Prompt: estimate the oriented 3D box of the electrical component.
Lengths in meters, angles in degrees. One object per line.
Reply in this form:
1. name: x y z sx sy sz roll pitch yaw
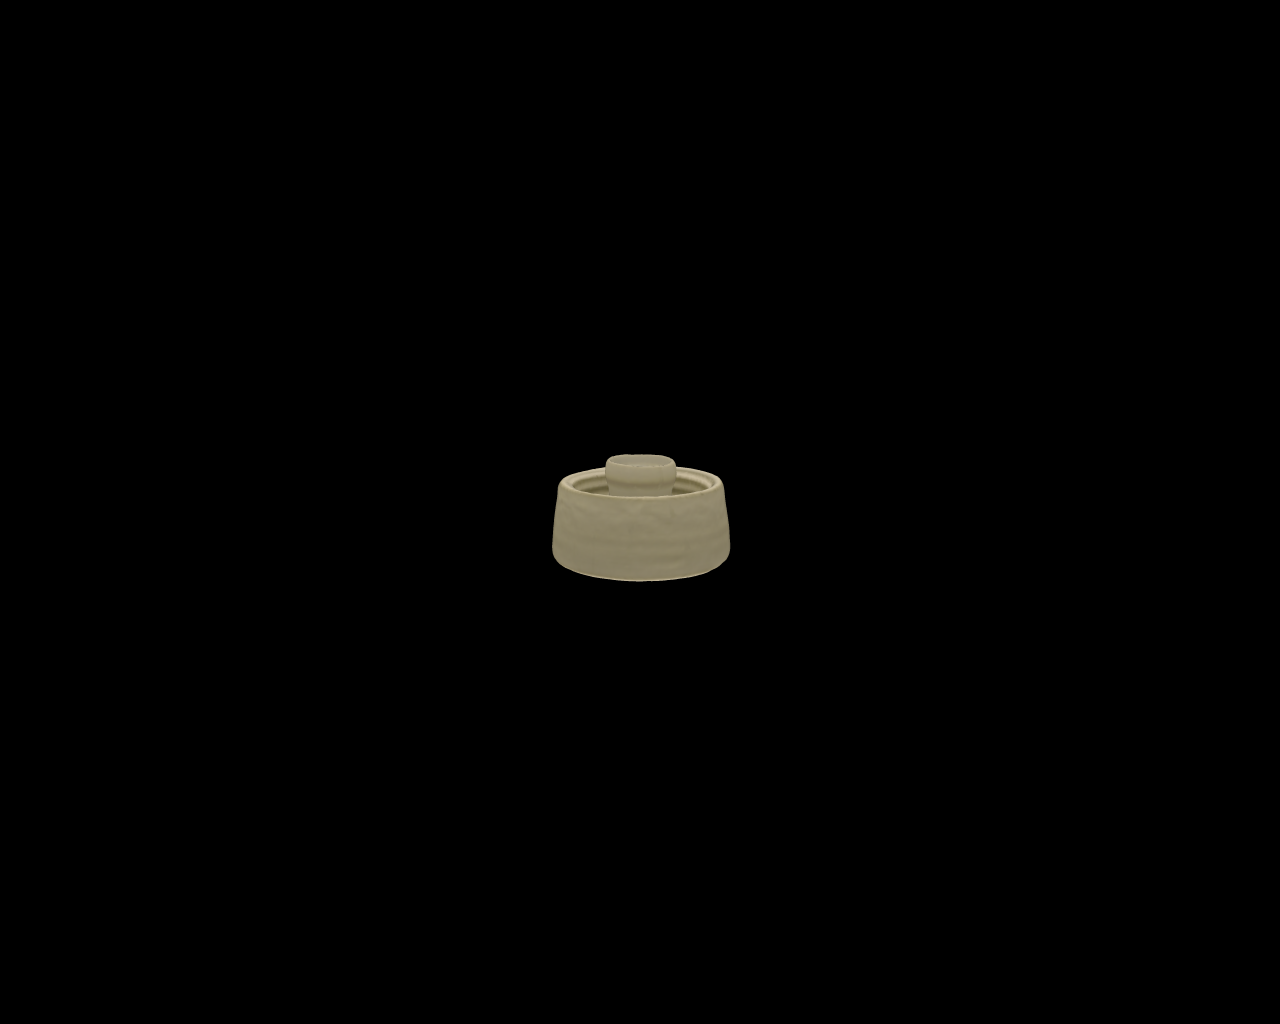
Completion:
1. electrical component: 0.001 -0.003 0.650 0.108 0.060 0.108 0 14 0
